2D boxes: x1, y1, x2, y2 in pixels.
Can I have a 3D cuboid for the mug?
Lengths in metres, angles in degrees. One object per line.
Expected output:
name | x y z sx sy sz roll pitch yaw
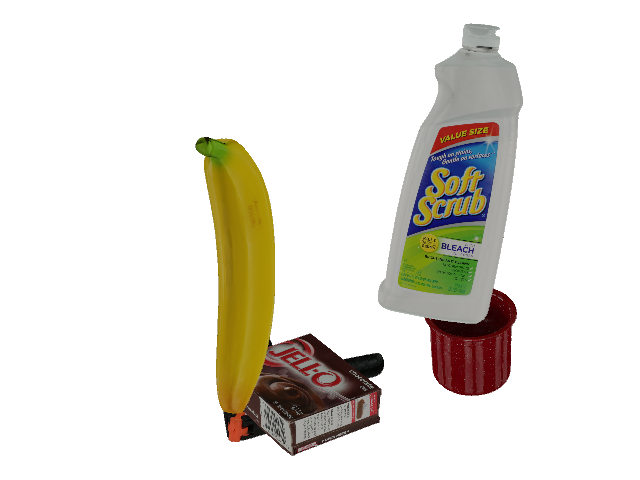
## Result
mug | 0.160 0.099 1.108 0.093 0.081 0.117 11 36 24

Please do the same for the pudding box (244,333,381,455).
pudding box | -0.016 0.126 0.896 0.089 0.039 0.114 -16 31 -29

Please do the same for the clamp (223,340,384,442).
clamp | -0.032 0.149 1.118 0.165 0.036 0.209 12 26 14

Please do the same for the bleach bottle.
bleach bottle | 0.114 -0.059 0.916 0.103 0.251 0.068 9 18 13

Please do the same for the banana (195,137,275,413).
banana | -0.055 0.014 0.683 0.037 0.198 0.069 11 31 28
